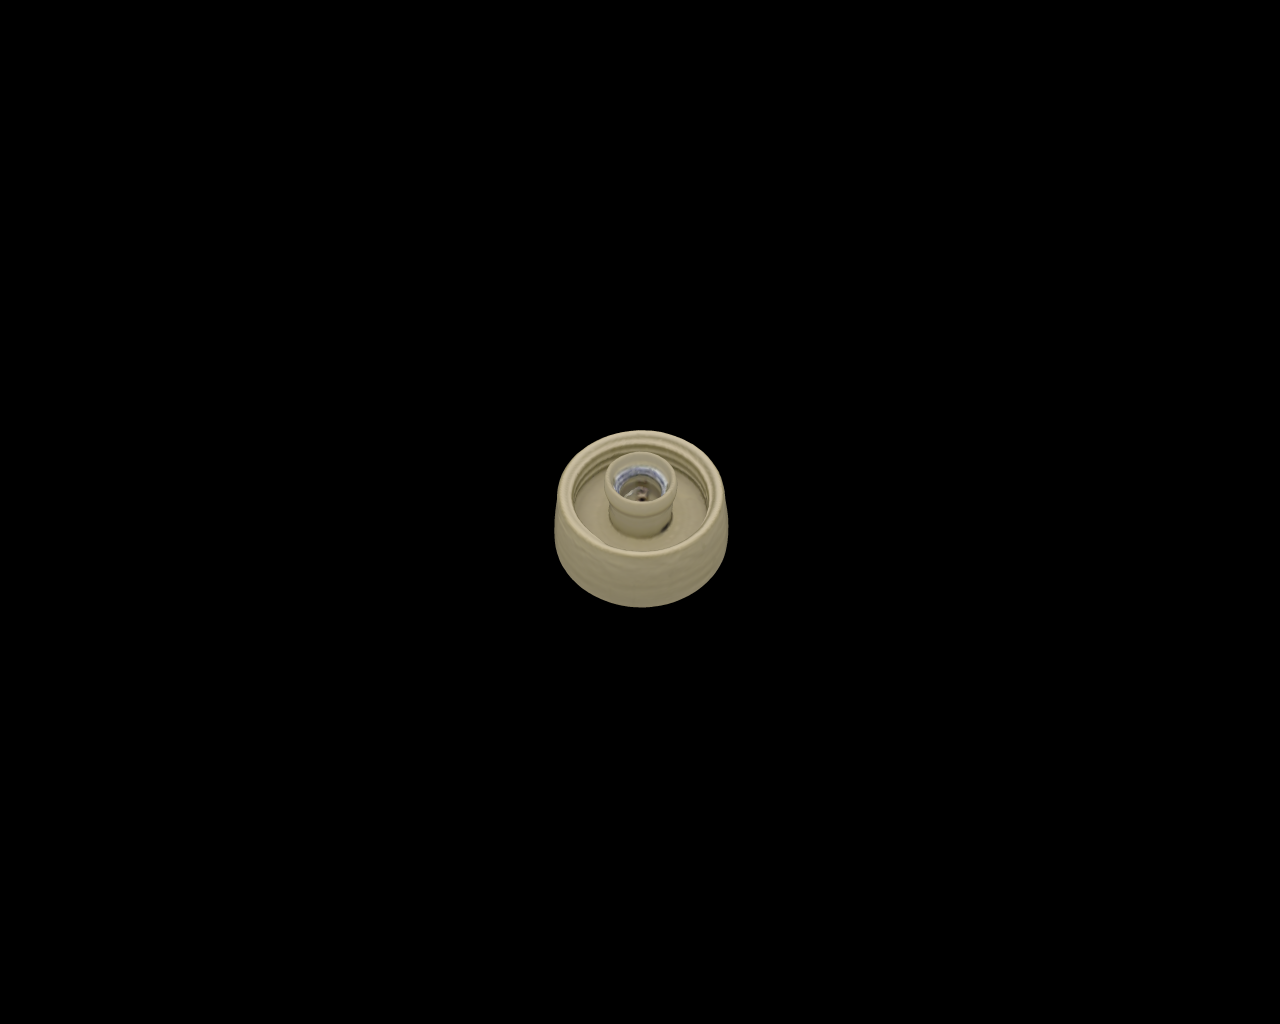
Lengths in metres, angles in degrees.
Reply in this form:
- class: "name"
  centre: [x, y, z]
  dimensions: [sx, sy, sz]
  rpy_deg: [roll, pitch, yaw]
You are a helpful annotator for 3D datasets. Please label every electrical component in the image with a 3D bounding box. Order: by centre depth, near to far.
- class: "electrical component"
  centre: [0.001, -0.003, 0.650]
  dimensions: [0.108, 0.108, 0.060]
  rpy_deg: [0, -38, 0]
